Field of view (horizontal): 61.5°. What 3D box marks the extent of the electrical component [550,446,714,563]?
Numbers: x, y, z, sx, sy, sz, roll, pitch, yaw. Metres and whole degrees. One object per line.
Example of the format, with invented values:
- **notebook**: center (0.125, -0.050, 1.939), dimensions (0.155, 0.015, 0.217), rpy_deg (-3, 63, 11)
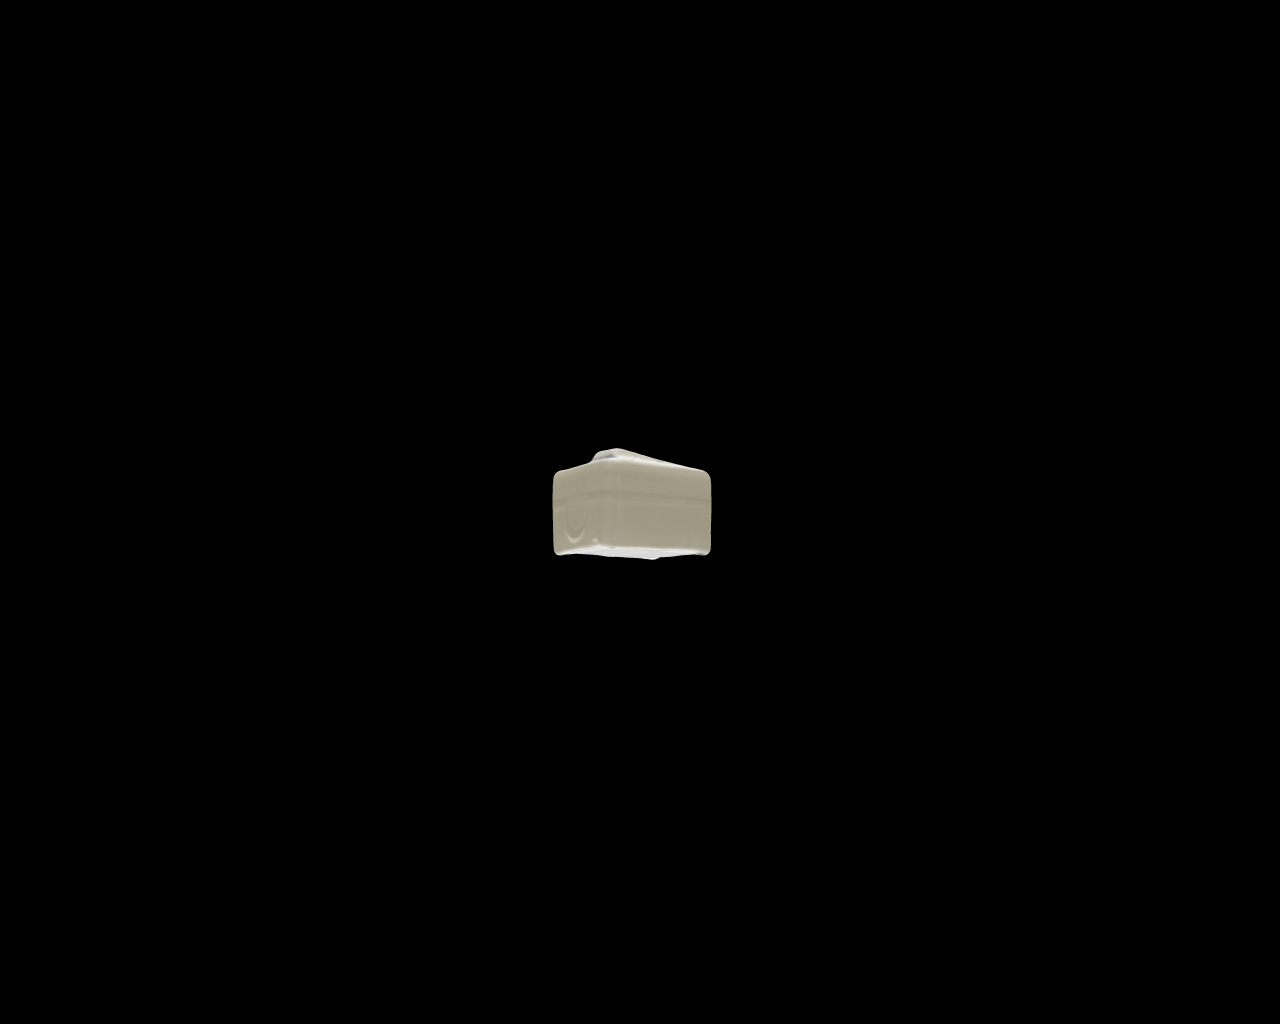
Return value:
- **electrical component**: center (0.001, -0.003, 0.650), dimensions (0.096, 0.061, 0.061), rpy_deg (5, -9, -36)
